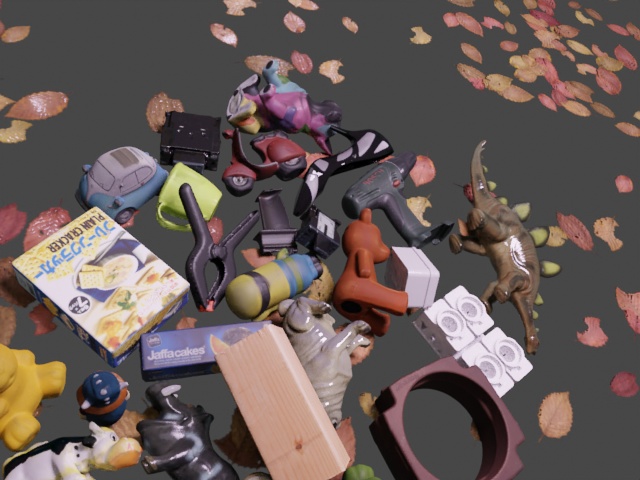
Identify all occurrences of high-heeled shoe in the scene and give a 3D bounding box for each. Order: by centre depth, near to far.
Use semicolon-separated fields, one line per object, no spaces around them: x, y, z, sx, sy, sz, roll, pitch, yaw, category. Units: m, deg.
0.049;-0.127;1.078;0.145;0.086;0.248;26;71;-5;high-heeled shoe

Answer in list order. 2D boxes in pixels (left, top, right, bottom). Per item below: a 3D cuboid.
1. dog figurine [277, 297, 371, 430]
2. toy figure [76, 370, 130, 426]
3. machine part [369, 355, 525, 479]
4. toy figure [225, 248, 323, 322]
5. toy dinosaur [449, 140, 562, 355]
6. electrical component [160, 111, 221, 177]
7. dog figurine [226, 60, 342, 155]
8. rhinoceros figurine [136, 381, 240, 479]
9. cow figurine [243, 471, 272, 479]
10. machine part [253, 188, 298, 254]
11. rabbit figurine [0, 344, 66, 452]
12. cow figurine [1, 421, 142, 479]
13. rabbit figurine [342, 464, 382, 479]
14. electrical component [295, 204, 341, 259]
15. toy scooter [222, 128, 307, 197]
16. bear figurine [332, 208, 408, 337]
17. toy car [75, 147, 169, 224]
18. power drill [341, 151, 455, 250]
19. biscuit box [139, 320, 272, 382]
-0.023;0.200;0.834;0.173;0.121;0.190;19;65;26;dog figurine
-0.288;0.208;0.708;0.058;0.154;0.064;33;55;4;toy figure
0.194;0.300;0.834;0.201;0.087;0.201;-19;63;-25;machine part
-0.077;0.069;0.907;0.180;0.089;0.082;-24;60;-27;toy figure
0.364;-0.005;1.081;0.198;0.105;0.471;-2;69;-29;toy dinosaur
-0.253;-0.186;1.051;0.115;0.058;0.134;3;55;-13;electrical component
-0.063;-0.254;1.134;0.219;0.191;0.108;34;41;-36;dog figurine
-0.187;0.282;0.738;0.112;0.073;0.190;-32;70;-31;rhinoceros figurine
-0.067;0.397;0.679;0.085;0.127;0.195;-4;73;-14;cow figurine
-0.088;-0.035;1.009;0.084;0.039;0.139;-4;59;-14;machine part
-0.418;0.171;0.684;0.162;0.173;0.122;31;57;0;rabbit figurine
-0.317;0.284;0.687;0.167;0.068;0.098;-25;48;-16;cow figurine
0.045;0.368;0.687;0.121;0.170;0.159;-3;57;-18;rabbit figurine
-0.002;-0.003;0.976;0.075;0.048;0.119;31;36;-21;electrical component
-0.121;-0.170;1.061;0.184;0.075;0.135;-22;78;-24;toy scooter
0.090;0.052;0.957;0.132;0.120;0.196;23;48;-5;bear figurine
-0.344;-0.109;0.943;0.109;0.103;0.162;44;58;14;toy car
0.174;-0.077;1.091;0.232;0.086;0.207;-29;73;-30;power drill
-0.172;0.170;0.827;0.203;0.059;0.063;-3;58;-19;biscuit box
